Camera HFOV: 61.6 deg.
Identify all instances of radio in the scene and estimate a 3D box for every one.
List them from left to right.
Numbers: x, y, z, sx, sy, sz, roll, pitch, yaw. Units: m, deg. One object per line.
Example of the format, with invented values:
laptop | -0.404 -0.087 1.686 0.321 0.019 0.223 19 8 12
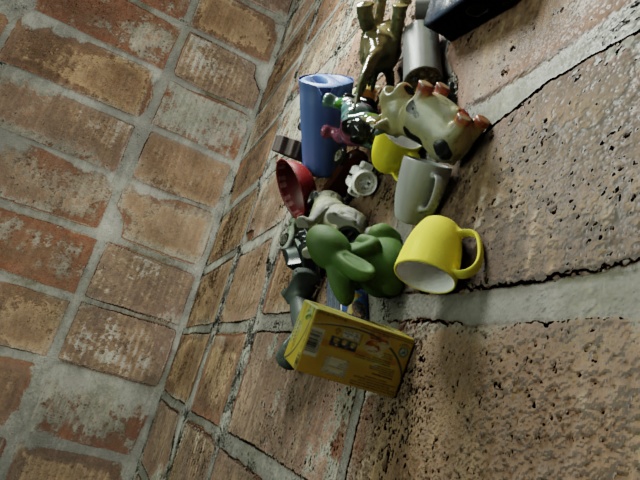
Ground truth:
radio | 0.284 -0.459 0.969 0.131 0.073 0.230 -72 17 -5

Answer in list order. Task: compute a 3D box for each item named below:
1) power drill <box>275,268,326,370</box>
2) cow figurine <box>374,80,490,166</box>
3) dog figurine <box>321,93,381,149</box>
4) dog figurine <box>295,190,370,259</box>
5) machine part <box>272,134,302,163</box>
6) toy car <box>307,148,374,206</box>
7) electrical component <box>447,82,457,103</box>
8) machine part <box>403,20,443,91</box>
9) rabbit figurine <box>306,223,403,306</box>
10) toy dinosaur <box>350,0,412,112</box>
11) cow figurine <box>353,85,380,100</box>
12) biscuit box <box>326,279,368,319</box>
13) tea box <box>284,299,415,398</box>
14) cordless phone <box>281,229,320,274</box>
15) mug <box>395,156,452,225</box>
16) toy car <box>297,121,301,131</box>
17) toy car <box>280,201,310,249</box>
power drill | -0.026 0.157 1.164 0.232 0.086 0.207 -59 28 33
cow figurine | 0.170 -0.196 0.891 0.195 0.085 0.127 49 128 32
dog figurine | 0.112 -0.248 1.175 0.219 0.191 0.108 30 118 42
dog figurine | 0.049 -0.050 1.145 0.190 0.172 0.121 -60 -24 -54
machine part | -0.051 -0.244 1.510 0.056 0.179 0.179 -69 19 6
toy car | 0.044 -0.131 1.246 0.202 0.089 0.053 -54 26 40
electrical component | 0.212 -0.233 0.956 0.119 0.048 0.075 -35 38 58
machine part | 0.204 -0.363 1.074 0.079 0.079 0.243 -47 27 47
rabbit figurine | 0.051 0.040 0.914 0.121 0.170 0.159 -57 21 32
toy dinosaur | 0.132 -0.414 1.170 0.471 0.105 0.198 -56 -28 -54
cow figurine | 0.104 -0.364 1.373 0.167 0.068 0.098 -30 36 60
biscuit box | 0.051 0.112 1.010 0.062 0.059 0.203 -53 25 42
tea box | 0.044 0.162 0.804 0.098 0.169 0.068 -68 20 -2
cordless phone | -0.002 -0.004 1.284 0.184 0.088 0.147 -53 21 10
mug | 0.167 -0.074 0.876 0.110 0.081 0.107 -130 51 -63
toy car | 0.018 -0.312 1.479 0.103 0.161 0.109 35 101 25
toy car | -0.050 -0.041 1.423 0.056 0.073 0.201 -11 58 46
